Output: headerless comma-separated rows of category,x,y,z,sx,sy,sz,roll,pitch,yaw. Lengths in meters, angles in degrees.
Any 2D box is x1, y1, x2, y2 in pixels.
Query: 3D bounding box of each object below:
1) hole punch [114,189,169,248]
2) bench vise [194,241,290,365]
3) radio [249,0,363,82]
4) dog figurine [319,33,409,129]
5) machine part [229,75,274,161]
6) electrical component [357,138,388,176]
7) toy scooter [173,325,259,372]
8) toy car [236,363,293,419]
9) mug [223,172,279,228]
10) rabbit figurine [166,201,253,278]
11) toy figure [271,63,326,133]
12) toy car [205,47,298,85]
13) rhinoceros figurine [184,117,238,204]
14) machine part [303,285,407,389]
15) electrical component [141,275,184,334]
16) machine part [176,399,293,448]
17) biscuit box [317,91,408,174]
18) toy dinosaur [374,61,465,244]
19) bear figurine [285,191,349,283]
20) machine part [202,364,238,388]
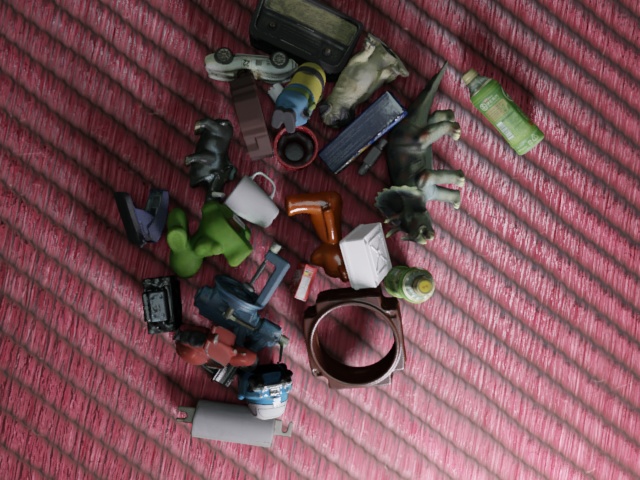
hole punch,-0.359,-0.051,1.107,0.092,0.142,0.115,-18,106,-32
bench vise,-0.131,0.120,1.116,0.224,0.129,0.240,32,95,1
radio,-0.035,-0.449,1.170,0.230,0.073,0.131,24,86,-3
dog figurine,0.083,-0.337,1.176,0.121,0.172,0.190,49,120,5
machine part,-0.141,-0.249,1.110,0.056,0.179,0.179,-15,89,-3
electrical component,0.115,-0.180,1.169,0.021,0.063,0.094,37,100,6
toy scooter,-0.215,0.203,1.040,0.184,0.135,0.075,7,63,22
toy car,-0.106,0.309,1.089,0.109,0.162,0.103,-5,88,-20
mug,-0.136,-0.085,1.151,0.107,0.081,0.109,40,80,-13
rabbit figurine,-0.243,0.011,1.088,0.170,0.121,0.159,-37,125,10
toy figure,-0.039,-0.294,1.104,0.082,0.089,0.180,35,45,-8
toy car,-0.146,-0.371,1.159,0.202,0.073,0.056,3,84,-4
rhinoceros figurine,-0.232,-0.167,1.150,0.112,0.073,0.190,8,85,-15
machine part,0.073,0.202,1.115,0.201,0.087,0.201,-7,102,9
electrical component,-0.320,0.130,1.096,0.058,0.134,0.114,-8,90,-5
machine part,-0.179,0.383,1.125,0.243,0.079,0.079,10,87,-5
biscuit box,0.092,-0.227,1.147,0.202,0.059,0.063,-40,87,16
toy dinosaur,0.206,-0.179,1.162,0.192,0.131,0.404,-4,79,4
bear figurine,0.002,-0.004,1.138,0.132,0.120,0.195,-6,95,2
machine part,-0.235,0.252,1.146,0.139,0.039,0.084,37,91,-4
